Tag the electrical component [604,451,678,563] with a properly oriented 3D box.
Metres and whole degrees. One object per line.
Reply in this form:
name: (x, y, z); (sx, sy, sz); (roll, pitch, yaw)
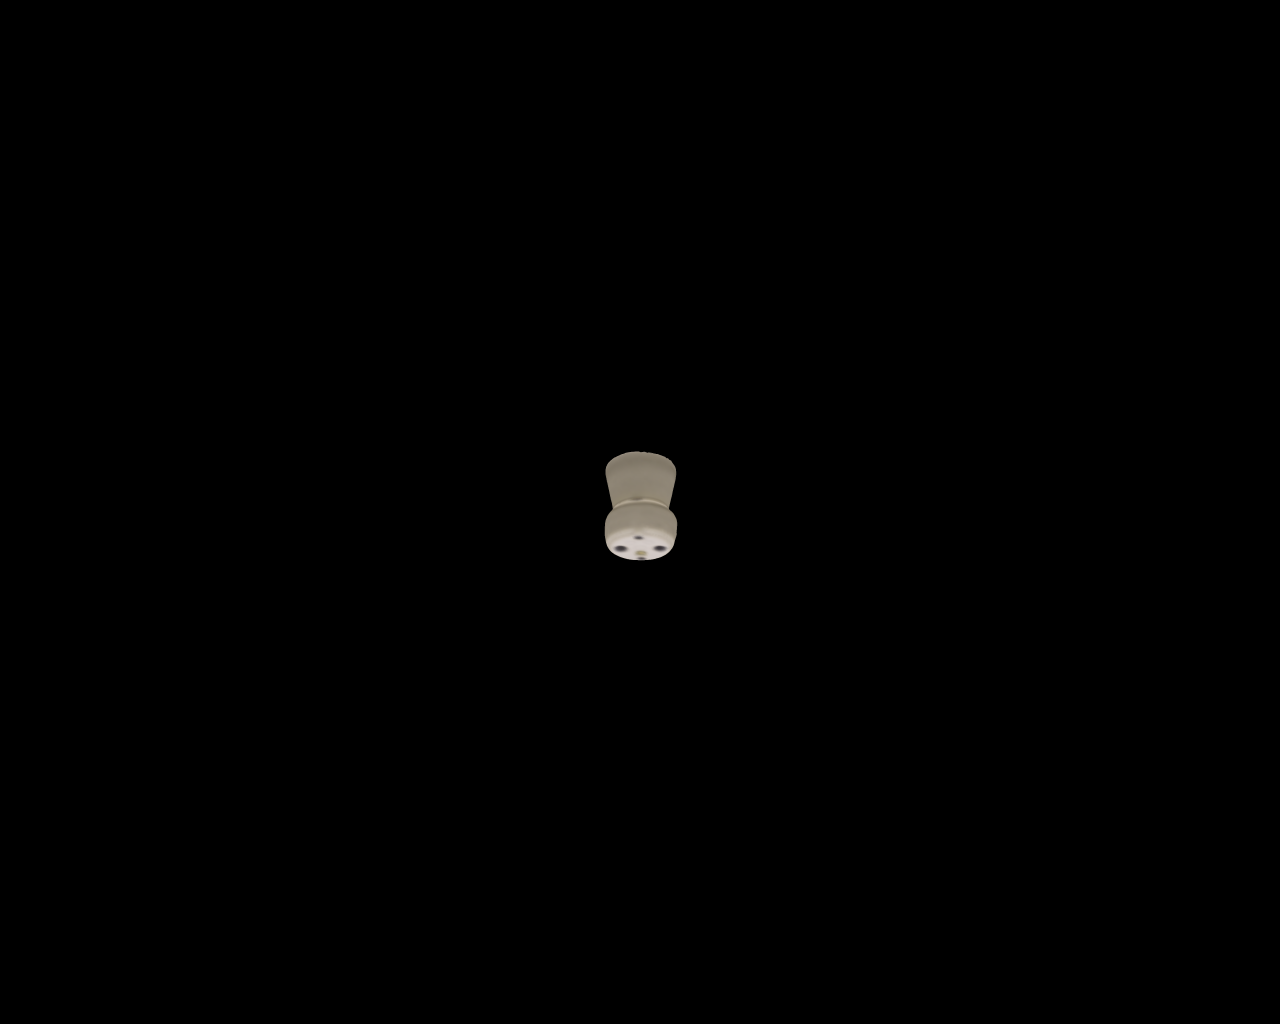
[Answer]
electrical component: (0.001, -0.003, 0.650); (0.045, 0.055, 0.044); (0, -28, 0)
